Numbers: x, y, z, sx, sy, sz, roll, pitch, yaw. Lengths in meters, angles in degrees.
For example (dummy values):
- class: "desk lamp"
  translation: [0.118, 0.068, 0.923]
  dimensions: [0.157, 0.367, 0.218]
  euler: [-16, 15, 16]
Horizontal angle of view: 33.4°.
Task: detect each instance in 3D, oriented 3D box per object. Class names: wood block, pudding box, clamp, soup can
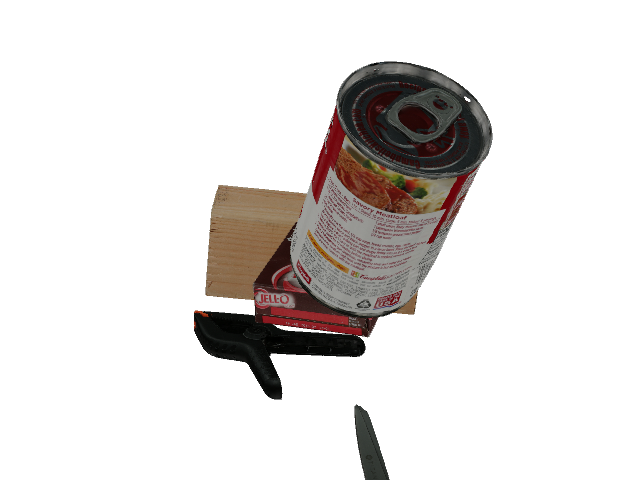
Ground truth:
- class: "wood block"
  translation: [-0.006, 0.009, 1.064]
  dimensions: [0.206, 0.091, 0.090]
  euler: [6, 21, -2]
- class: "pudding box"
  translation: [0.007, 0.027, 0.820]
  dimensions: [0.090, 0.039, 0.113]
  euler: [7, 26, 14]
- class: "clamp"
  translation: [-0.075, 0.125, 1.244]
  dimensions: [0.210, 0.036, 0.164]
  euler: [13, 21, 29]
- class: "soup can"
  translation: [0.029, -0.020, 0.483]
  dimensions: [0.068, 0.068, 0.102]
  euler: [0, -39, -17]

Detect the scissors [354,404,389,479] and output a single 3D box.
- class: "scissors"
  translation: [0.057, 0.163, 0.599]
  dimensions: [0.096, 0.016, 0.201]
  euler: [8, 31, 4]
